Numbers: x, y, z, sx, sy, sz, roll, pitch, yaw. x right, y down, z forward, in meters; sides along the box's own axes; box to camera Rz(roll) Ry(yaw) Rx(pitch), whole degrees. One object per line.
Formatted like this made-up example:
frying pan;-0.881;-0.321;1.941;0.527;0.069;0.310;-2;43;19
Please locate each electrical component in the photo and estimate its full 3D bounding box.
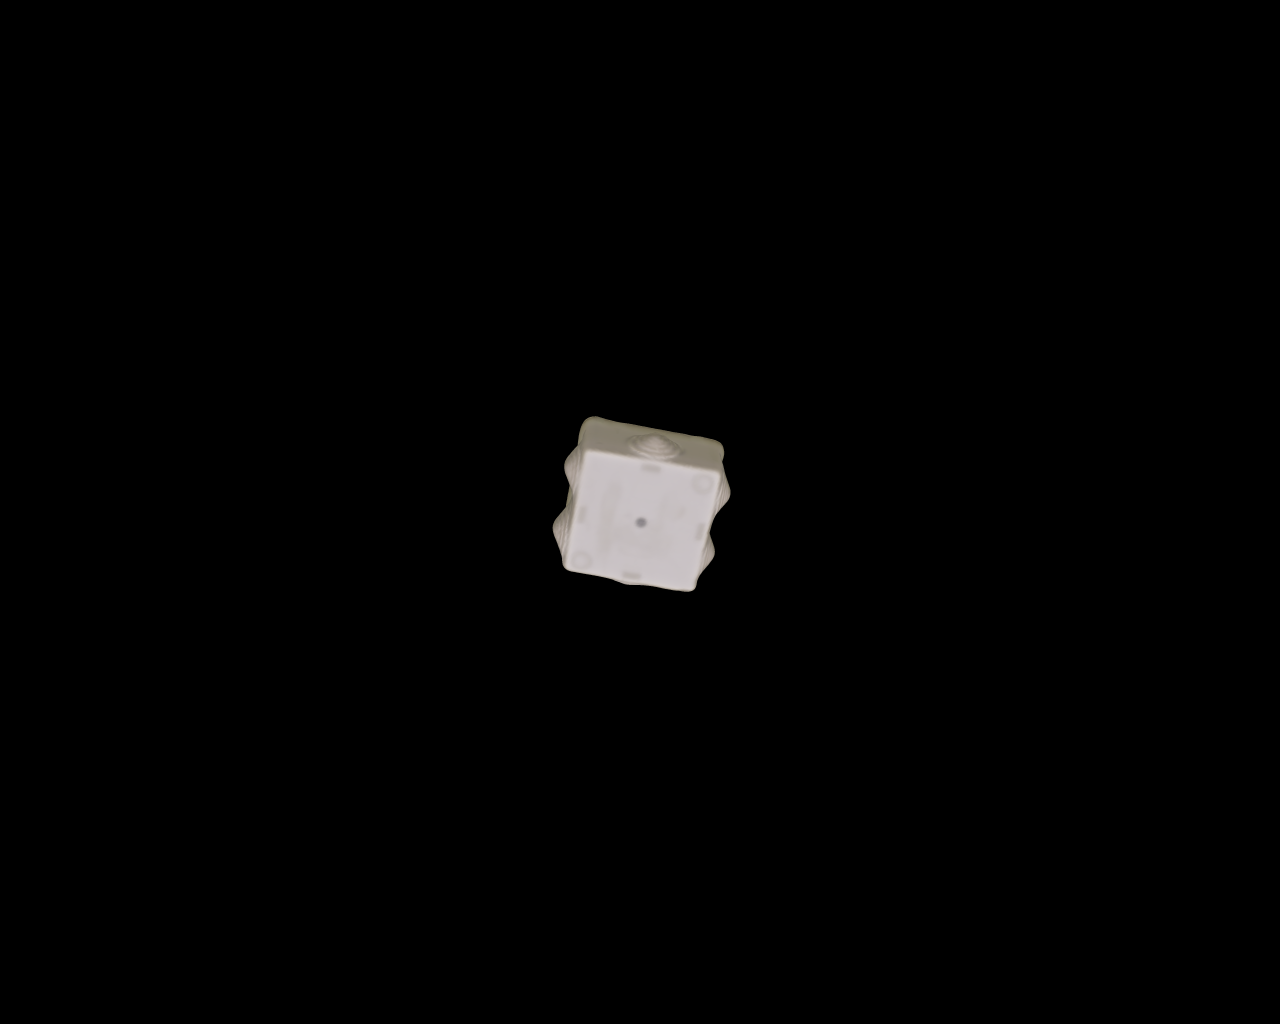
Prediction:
electrical component;0.001;-0.003;0.650;0.100;0.099;0.048;11;24;-5
